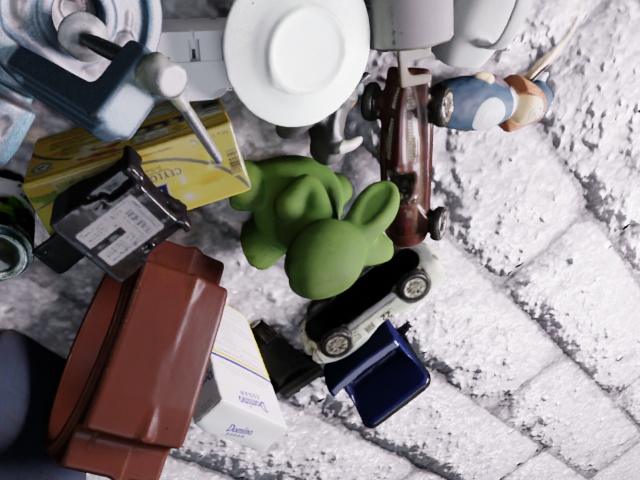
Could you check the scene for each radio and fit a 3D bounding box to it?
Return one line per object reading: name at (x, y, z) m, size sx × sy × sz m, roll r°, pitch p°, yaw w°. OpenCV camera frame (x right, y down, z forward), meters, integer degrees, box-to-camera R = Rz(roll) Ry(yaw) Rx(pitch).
radio at (-0.296, 0.199, 0.516) m, size 0.073 × 0.230 × 0.131 m, roll -38°, pitch 124°, yaw 3°

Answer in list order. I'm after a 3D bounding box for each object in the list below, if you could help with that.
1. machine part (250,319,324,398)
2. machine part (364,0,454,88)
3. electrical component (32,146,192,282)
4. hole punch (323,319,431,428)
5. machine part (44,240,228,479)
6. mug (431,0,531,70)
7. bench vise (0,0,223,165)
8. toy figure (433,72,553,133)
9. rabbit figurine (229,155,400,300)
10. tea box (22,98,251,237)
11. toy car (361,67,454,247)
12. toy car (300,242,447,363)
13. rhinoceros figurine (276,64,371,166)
machine part at (-0.050, 0.158, 0.700) m, size 0.084 × 0.039 × 0.138 m, roll -27°, pitch 129°, yaw 6°
machine part at (0.068, -0.246, 0.436) m, size 0.079 × 0.079 × 0.242 m, roll -14°, pitch 120°, yaw -11°
electrical component at (-0.169, -0.009, 0.415) m, size 0.119 × 0.048 × 0.074 m, roll -33°, pitch 126°, yaw 1°
hole punch at (0.062, 0.156, 0.692) m, size 0.142 × 0.116 × 0.092 m, roll -42°, pitch 120°, yaw 5°
machine part at (-0.174, 0.105, 0.496) m, size 0.087 × 0.201 × 0.201 m, roll 23°, pitch 67°, yaw -27°
mug at (0.149, -0.208, 0.490) m, size 0.081 × 0.110 × 0.107 m, roll -7°, pitch 138°, yaw -22°
bench vise at (-0.175, -0.114, 0.352) m, size 0.223 × 0.241 × 0.128 m, roll -54°, pitch 145°, yaw -8°
toy figure at (0.191, -0.145, 0.577) m, size 0.154 × 0.058 × 0.064 m, roll -6°, pitch 162°, yaw -19°
rabbit figurine at (-0.001, -0.002, 0.526) m, size 0.159 × 0.170 × 0.121 m, roll -8°, pitch 125°, yaw -15°
tea box at (-0.156, -0.066, 0.472) m, size 0.170 × 0.098 × 0.068 m, roll -19°, pitch 126°, yaw -6°
toy car at (0.089, -0.077, 0.561) m, size 0.089 × 0.053 × 0.201 m, roll 14°, pitch 131°, yaw 24°
toy car at (0.061, 0.076, 0.662) m, size 0.202 × 0.074 × 0.056 m, roll -38°, pitch 127°, yaw 7°
rhinoceros figurine at (-0.008, -0.158, 0.487) m, size 0.112 × 0.073 × 0.190 m, roll -19°, pitch 126°, yaw -21°
